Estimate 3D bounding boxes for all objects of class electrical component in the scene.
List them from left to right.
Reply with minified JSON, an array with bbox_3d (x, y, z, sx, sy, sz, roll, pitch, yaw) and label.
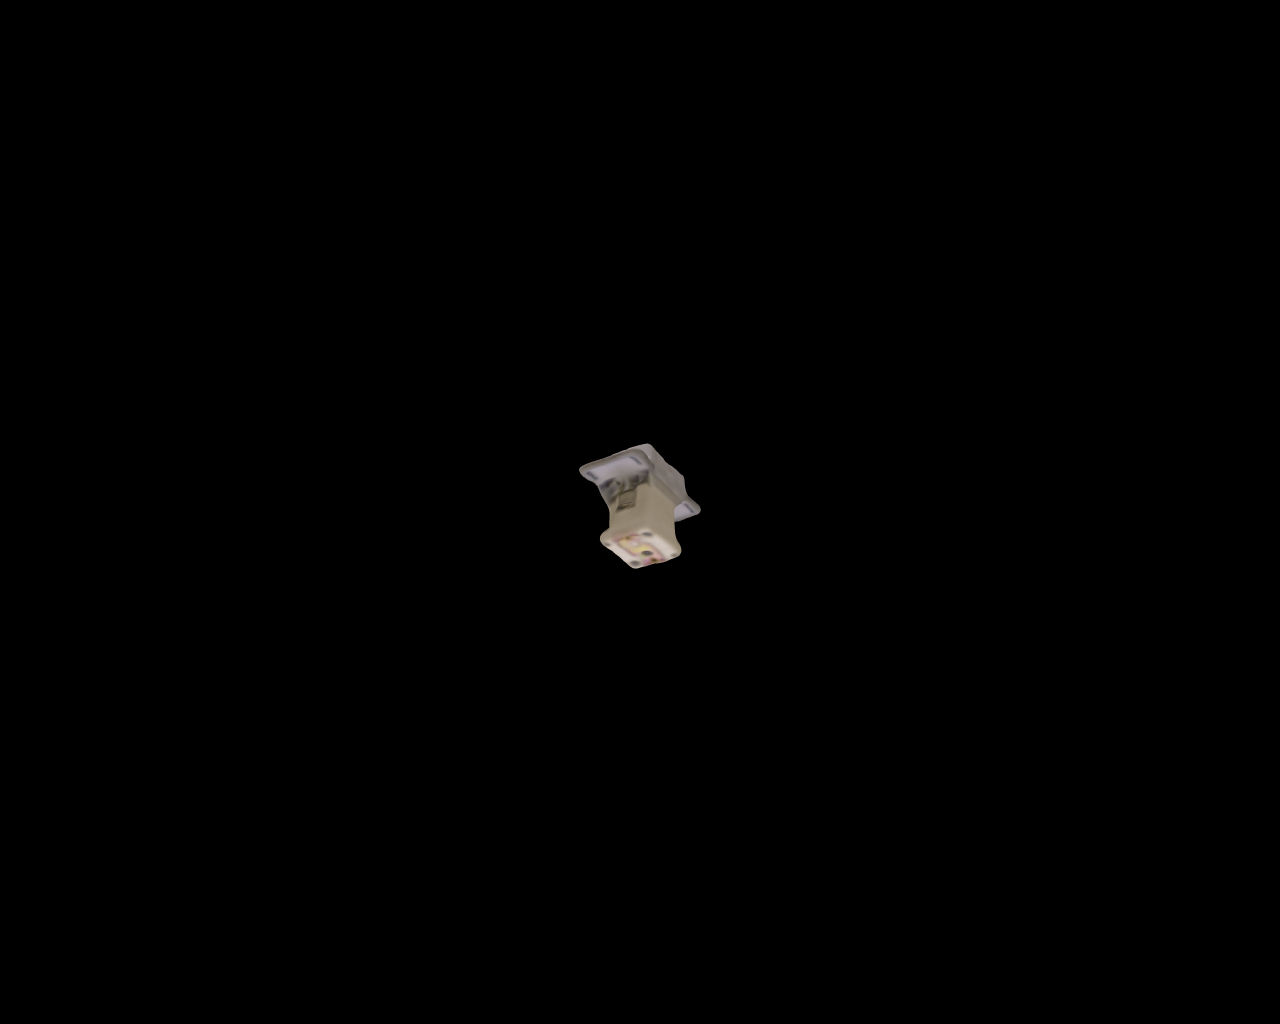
[{"bbox_3d":[0.001,-0.003,0.650,0.042,0.064,0.081,-18,-36,27],"label":"electrical component"}]
